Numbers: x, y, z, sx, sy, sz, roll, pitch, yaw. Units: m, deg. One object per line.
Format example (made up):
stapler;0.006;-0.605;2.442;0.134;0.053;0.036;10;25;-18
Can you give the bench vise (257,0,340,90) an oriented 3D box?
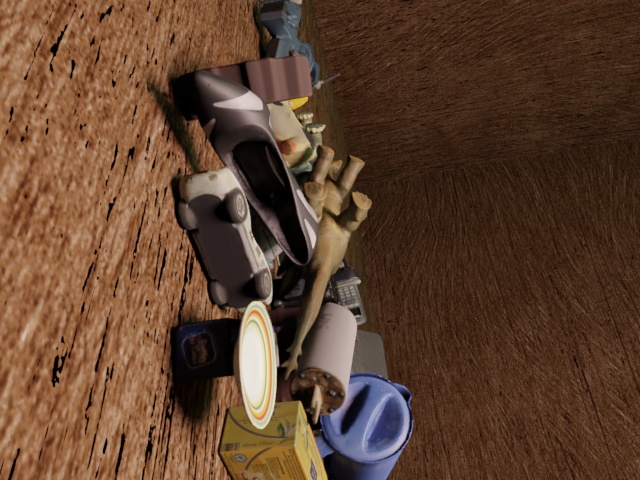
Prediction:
bench vise;-0.059;-0.440;1.263;0.240;0.129;0.223;27;60;-58

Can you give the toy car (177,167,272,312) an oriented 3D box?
toy car;-0.113;0.007;0.656;0.056;0.074;0.201;-86;164;-56

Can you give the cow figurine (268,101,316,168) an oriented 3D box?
cow figurine;-0.076;-0.212;0.958;0.127;0.085;0.195;-11;61;-51

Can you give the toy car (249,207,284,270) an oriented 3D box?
toy car;-0.088;-0.022;0.765;0.162;0.103;0.109;-87;166;-46

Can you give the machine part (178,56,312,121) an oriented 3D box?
machine part;-0.093;-0.199;0.704;0.179;0.179;0.056;-70;150;-73

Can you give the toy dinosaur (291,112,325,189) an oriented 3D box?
toy dinosaur;-0.051;-0.166;1.145;0.405;0.131;0.192;-87;179;-71

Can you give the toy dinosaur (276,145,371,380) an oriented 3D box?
toy dinosaur;-0.002;-0.003;0.844;0.472;0.105;0.198;-76;-172;-55

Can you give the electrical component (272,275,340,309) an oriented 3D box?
electrical component;-0.027;0.098;0.989;0.134;0.115;0.058;56;22;-70

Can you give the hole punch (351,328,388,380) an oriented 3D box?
hole punch;0.050;0.221;0.964;0.115;0.092;0.142;24;55;-43

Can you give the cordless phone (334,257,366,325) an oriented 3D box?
cordless phone;0.025;0.132;1.187;0.089;0.147;0.184;-102;175;-53

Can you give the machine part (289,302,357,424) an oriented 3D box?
machine part;0.009;0.163;0.767;0.243;0.079;0.079;-68;149;-64

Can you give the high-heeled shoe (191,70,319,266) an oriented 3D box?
high-heeled shoe;-0.075;-0.072;0.630;0.248;0.086;0.145;44;31;-51

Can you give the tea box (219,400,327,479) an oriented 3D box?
tea box;-0.053;0.286;0.681;0.068;0.098;0.169;-85;165;-56

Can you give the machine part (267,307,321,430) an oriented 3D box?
machine part;-0.035;0.217;0.915;0.201;0.087;0.201;47;36;-73

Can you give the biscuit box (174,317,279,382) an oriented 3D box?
biscuit box;-0.103;0.129;0.633;0.202;0.063;0.059;47;36;-74
